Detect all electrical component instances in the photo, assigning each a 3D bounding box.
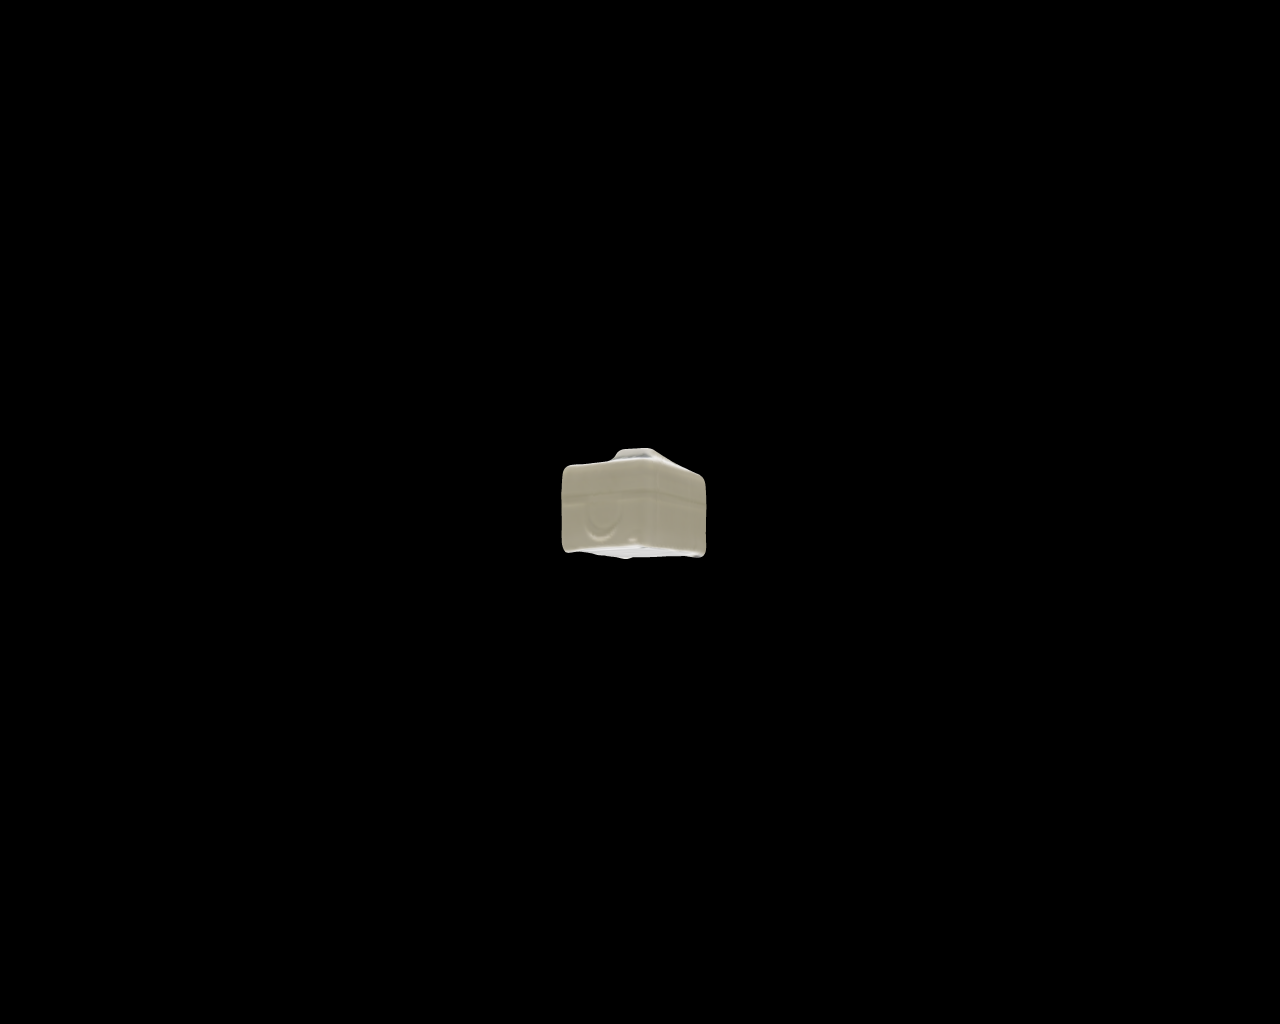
[{"bbox_3d":[0.001,-0.003,0.650,0.062,0.061,0.096,-4,-8,28],"label":"electrical component"}]
